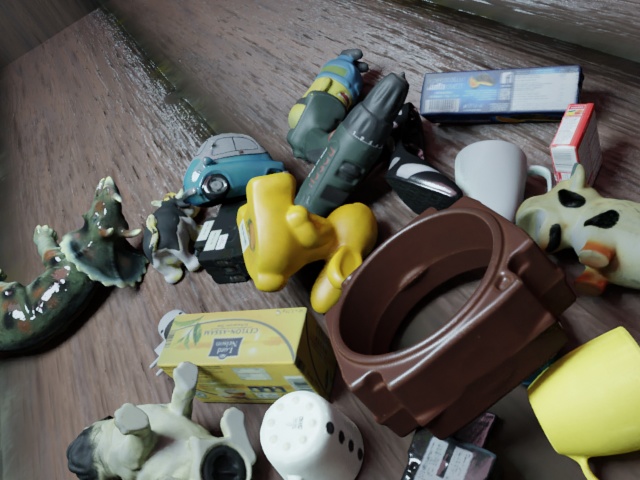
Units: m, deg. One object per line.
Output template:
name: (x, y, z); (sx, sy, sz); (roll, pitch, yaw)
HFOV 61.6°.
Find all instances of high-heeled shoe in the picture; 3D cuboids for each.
high-heeled shoe: (0.137, -0.116, 0.700); (0.145, 0.086, 0.249); (-52, 30, -5)

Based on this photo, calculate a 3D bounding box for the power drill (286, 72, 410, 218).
power drill: (0.028, -0.147, 0.758); (0.232, 0.086, 0.207); (-60, 32, 19)

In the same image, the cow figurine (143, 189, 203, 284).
cow figurine: (-0.228, -0.025, 0.824); (0.068, 0.098, 0.167); (-26, 42, 15)

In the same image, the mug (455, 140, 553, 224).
mug: (0.209, -0.048, 0.622); (0.110, 0.080, 0.107); (5, 62, 14)

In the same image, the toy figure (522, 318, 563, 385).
toy figure: (0.203, 0.064, 0.526); (0.064, 0.057, 0.154); (20, 51, -4)

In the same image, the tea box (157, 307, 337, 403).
tea box: (-0.077, 0.129, 0.590); (0.170, 0.098, 0.068); (-5, 48, 23)

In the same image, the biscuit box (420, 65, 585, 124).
biscuit box: (0.240, -0.192, 0.722); (0.203, 0.063, 0.059); (7, 92, 29)

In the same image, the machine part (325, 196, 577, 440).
machine part: (0.106, 0.062, 0.500); (0.201, 0.087, 0.201); (-40, 21, 6)

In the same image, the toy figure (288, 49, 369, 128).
toy figure: (0.016, -0.241, 0.908); (0.089, 0.082, 0.180); (-4, 52, 53)

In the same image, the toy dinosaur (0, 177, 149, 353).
toy dinosaur: (-0.421, 0.089, 0.818); (0.405, 0.131, 0.192); (-49, 44, -11)

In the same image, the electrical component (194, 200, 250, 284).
electrical component: (-0.112, 0.000, 0.763); (0.134, 0.058, 0.115); (-6, 45, 25)

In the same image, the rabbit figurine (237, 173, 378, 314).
rabbit figurine: (-0.001, -0.002, 0.649); (0.173, 0.121, 0.162); (-6, 58, -26)

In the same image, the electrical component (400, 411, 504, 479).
electrical component: (0.116, 0.191, 0.458); (0.075, 0.047, 0.119); (16, 61, 38)

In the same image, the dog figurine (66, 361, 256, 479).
dog figurine: (-0.168, 0.239, 0.559); (0.190, 0.121, 0.172); (-44, 73, 37)

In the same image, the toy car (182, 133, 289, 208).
toy car: (-0.132, -0.108, 0.803); (0.162, 0.103, 0.109); (-13, 1, -17)

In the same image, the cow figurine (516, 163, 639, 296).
cow figurine: (0.290, -0.007, 0.520); (0.195, 0.085, 0.127); (14, 51, 31)
